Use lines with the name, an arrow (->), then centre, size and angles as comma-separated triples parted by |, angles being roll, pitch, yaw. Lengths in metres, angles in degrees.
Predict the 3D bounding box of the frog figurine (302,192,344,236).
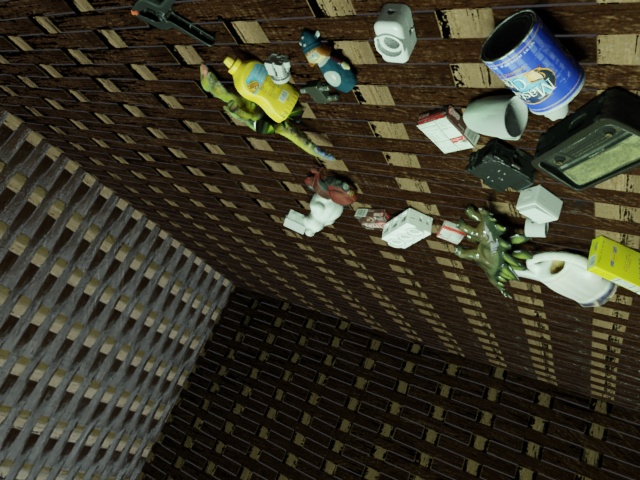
frog figurine -> 0.005, -0.086, 1.709 | 0.123, 0.162, 0.135 | 15, 158, 21

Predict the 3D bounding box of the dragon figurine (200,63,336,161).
dragon figurine -> -0.157, -0.333, 1.399 | 0.406, 0.123, 0.244 | 37, 175, -26

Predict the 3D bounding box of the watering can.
watering can -> 0.684, 0.105, 1.475 | 0.224, 0.105, 0.344 | 30, 165, -4
